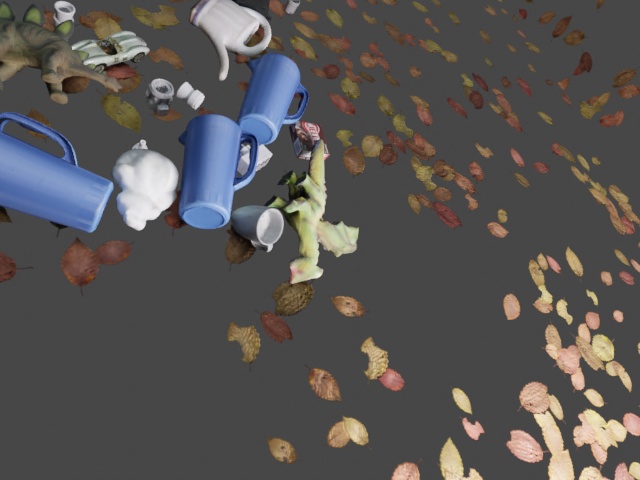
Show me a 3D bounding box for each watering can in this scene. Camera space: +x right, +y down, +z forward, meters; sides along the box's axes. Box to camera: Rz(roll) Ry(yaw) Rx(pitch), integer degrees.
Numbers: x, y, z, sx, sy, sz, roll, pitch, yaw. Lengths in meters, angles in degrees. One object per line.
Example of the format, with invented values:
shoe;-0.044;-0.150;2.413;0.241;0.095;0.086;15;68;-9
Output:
watering can;-0.269;-0.585;1.448;0.224;0.102;0.356;33;46;-6

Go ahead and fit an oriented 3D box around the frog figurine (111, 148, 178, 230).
frog figurine;-0.365;-0.107;1.053;0.136;0.121;0.163;42;32;-26

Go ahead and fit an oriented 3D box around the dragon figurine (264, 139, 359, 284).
dragon figurine;0.004;-0.064;1.279;0.240;0.121;0.419;46;47;-19
